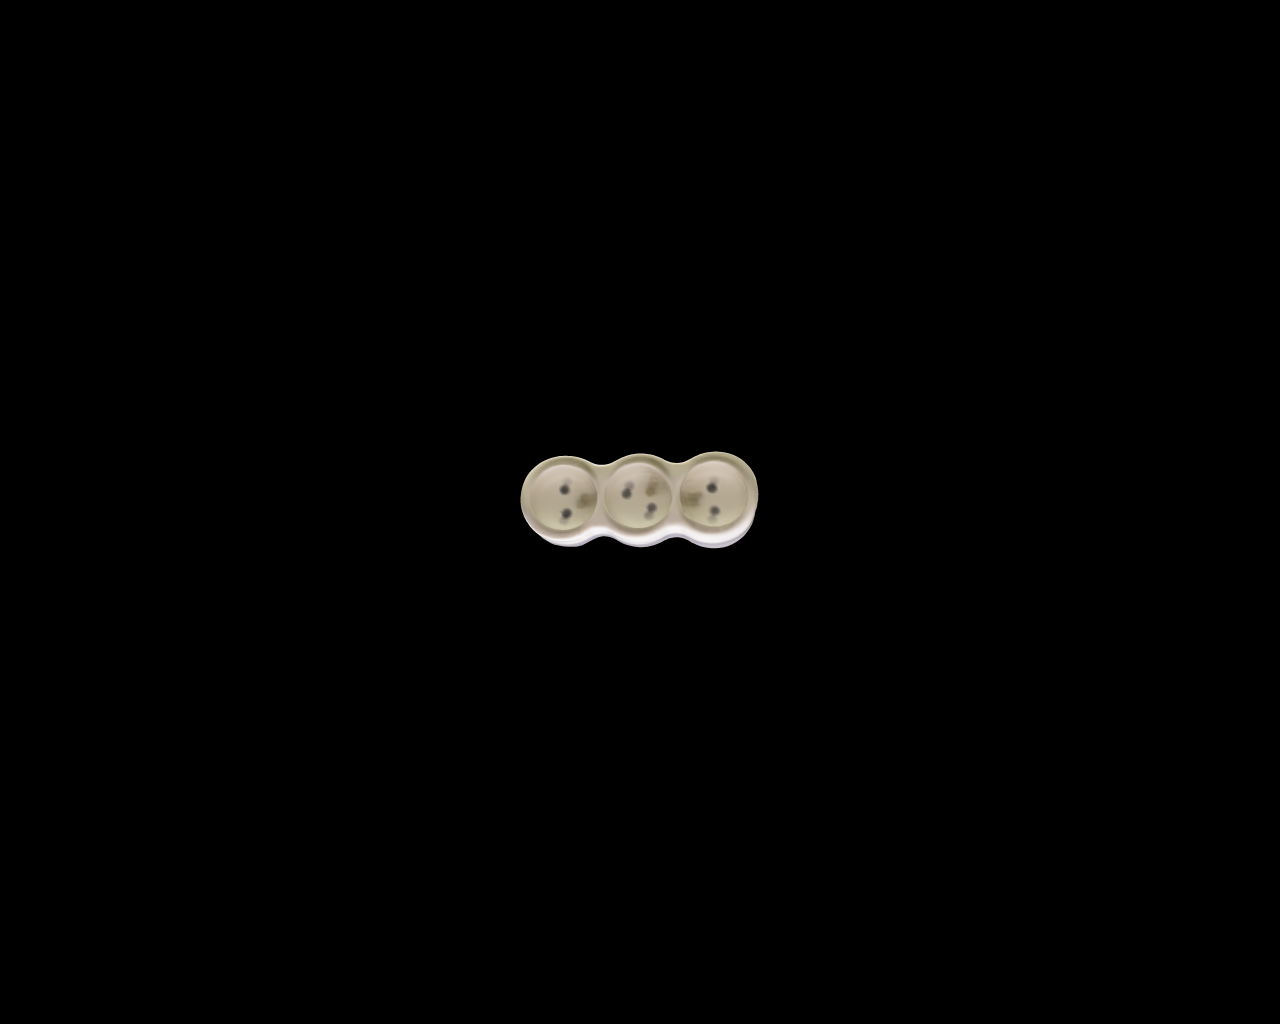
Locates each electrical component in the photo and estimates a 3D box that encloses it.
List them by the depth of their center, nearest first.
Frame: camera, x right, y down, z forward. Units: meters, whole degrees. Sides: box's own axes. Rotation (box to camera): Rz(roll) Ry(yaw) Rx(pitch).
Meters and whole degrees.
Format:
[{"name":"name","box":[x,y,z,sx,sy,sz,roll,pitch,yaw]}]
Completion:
[{"name":"electrical component","box":[0.001,-0.003,0.650,0.138,0.052,0.073,0,-11,2]}]
